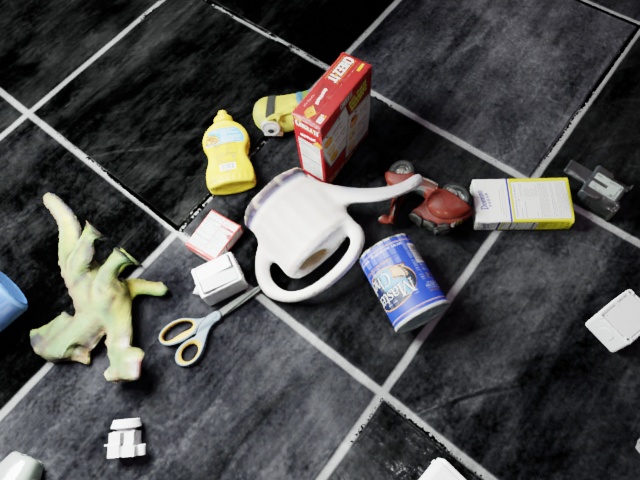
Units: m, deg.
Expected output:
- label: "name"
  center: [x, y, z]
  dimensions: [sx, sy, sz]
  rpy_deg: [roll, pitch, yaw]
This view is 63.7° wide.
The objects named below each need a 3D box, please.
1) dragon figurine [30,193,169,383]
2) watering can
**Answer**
- label: "dragon figurine"
  center: [-0.440, 0.104, 0.936]
  dimensions: [0.414, 0.120, 0.244]
  rpy_deg: [33, 80, 22]
- label: "watering can"
  center: [0.003, -0.048, 0.946]
  dimensions: [0.347, 0.103, 0.227]
  rpy_deg: [-44, 69, 1]
